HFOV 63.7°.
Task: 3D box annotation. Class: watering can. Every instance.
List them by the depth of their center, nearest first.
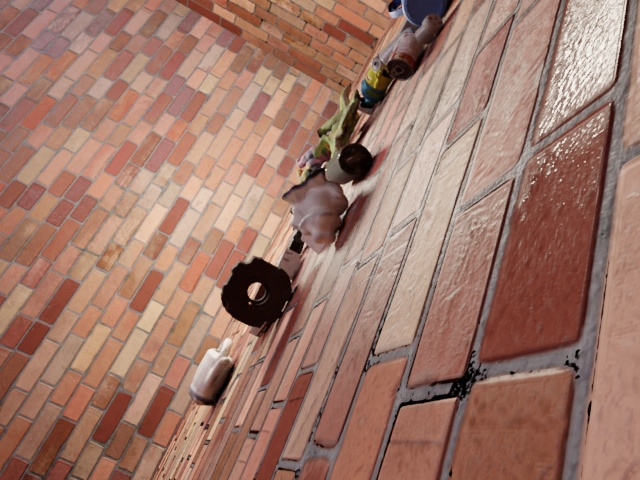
[{"bbox_3d":[-0.349,0.437,1.688,0.104,0.226,0.346,27,-6,-7],"label":"watering can"}]

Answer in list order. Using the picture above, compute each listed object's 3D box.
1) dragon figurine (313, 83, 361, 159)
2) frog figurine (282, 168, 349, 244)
[{"bbox_3d":[0.085,-0.387,1.644,0.122,0.417,0.240,18,-20,-15],"label":"dragon figurine"},{"bbox_3d":[0.003,-0.057,1.129,0.138,0.162,0.120,-24,-25,-11],"label":"frog figurine"}]
